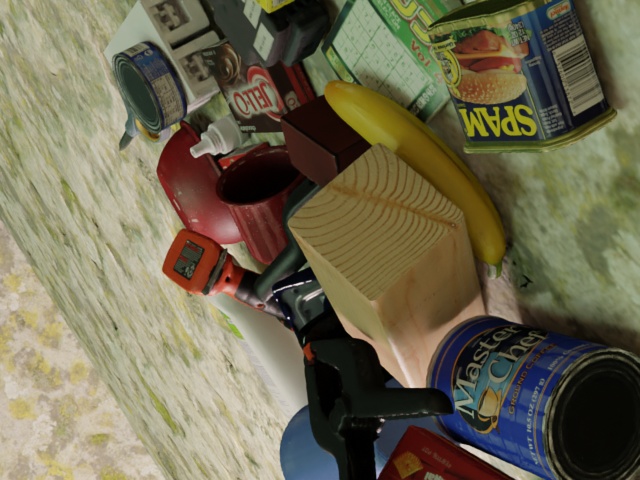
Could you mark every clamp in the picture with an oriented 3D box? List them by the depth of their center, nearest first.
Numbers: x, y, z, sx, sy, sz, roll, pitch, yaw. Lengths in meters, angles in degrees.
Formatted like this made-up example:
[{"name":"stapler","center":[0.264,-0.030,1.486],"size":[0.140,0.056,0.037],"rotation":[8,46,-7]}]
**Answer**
[{"name":"clamp","center":[0.033,0.128,0.794],"size":[0.210,0.036,0.165],"rotation":[-114,41,-54]},{"name":"clamp","center":[-0.006,0.001,0.974],"size":[0.039,0.120,0.171],"rotation":[-102,5,-48]}]

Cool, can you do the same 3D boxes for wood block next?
[{"name":"wood block","center":[0.059,0.030,0.808],"size":[0.091,0.090,0.206],"rotation":[44,171,28]}]

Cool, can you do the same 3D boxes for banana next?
[{"name":"banana","center":[0.076,-0.049,0.785],"size":[0.198,0.037,0.070],"rotation":[50,152,-1]}]

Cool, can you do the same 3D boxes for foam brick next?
[{"name":"foam brick","center":[0.013,-0.078,0.889],"size":[0.078,0.051,0.053],"rotation":[39,153,40]}]

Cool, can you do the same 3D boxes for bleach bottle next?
[{"name":"bleach bottle","center":[-0.071,0.107,1.264],"size":[0.251,0.068,0.103],"rotation":[56,162,-11]}]

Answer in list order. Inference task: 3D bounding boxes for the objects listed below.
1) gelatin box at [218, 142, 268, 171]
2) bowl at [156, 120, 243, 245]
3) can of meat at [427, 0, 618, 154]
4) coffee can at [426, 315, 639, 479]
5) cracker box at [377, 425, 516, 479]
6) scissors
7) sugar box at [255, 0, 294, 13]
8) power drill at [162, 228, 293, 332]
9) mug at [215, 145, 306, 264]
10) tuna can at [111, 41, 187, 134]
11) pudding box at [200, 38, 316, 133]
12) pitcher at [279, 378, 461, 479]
[{"name":"gelatin box","center":[-0.066,-0.060,1.112],"size":[0.073,0.030,0.089],"rotation":[63,158,-11]},{"name":"bowl","center":[-0.140,-0.053,1.208],"size":[0.162,0.055,0.162],"rotation":[57,169,17]},{"name":"can of meat","center":[0.116,-0.101,0.631],"size":[0.102,0.057,0.084],"rotation":[9,125,62]},{"name":"coffee can","center":[0.156,0.115,0.768],"size":[0.140,0.102,0.103],"rotation":[11,130,62]},{"name":"cracker box","center":[0.165,0.231,0.816],"size":[0.164,0.072,0.213],"rotation":[23,170,48]},{"name":"scissors","center":[-0.210,-0.141,1.165],"size":[0.202,0.016,0.096],"rotation":[8,126,63]},{"name":"sugar box","center":[-0.053,-0.241,0.754],"size":[0.176,0.093,0.048],"rotation":[47,155,29]},{"name":"power drill","center":[-0.067,0.050,1.112],"size":[0.187,0.057,0.185],"rotation":[25,177,-28]},{"name":"mug","center":[-0.033,-0.031,1.018],"size":[0.117,0.093,0.081],"rotation":[4,133,32]},{"name":"tuna can","center":[-0.165,-0.148,1.032],"size":[0.086,0.033,0.086],"rotation":[46,156,28]},{"name":"pudding box","center":[-0.054,-0.143,0.960],"size":[0.114,0.039,0.090],"rotation":[11,130,62]},{"name":"pitcher","center":[0.051,0.217,1.093],"size":[0.149,0.144,0.243],"rotation":[52,155,4]}]
